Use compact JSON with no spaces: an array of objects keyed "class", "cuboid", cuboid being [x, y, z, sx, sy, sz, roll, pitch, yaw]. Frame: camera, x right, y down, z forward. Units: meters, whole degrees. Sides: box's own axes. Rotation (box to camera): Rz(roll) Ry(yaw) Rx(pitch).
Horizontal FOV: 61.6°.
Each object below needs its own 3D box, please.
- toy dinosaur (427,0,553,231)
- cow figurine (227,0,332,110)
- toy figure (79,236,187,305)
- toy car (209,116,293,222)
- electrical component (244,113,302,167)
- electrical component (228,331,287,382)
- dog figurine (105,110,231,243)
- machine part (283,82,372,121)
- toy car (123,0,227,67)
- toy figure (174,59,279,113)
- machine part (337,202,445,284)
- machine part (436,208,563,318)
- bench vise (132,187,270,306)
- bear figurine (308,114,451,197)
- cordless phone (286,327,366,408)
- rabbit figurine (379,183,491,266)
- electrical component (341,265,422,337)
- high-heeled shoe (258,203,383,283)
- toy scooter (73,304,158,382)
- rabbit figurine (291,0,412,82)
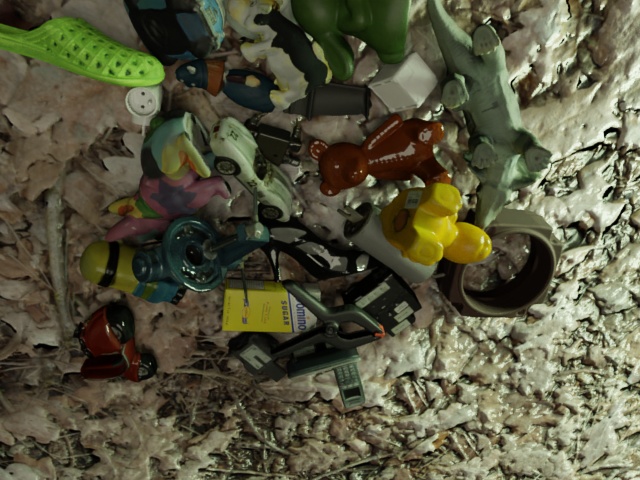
[{"class":"toy dinosaur","cuboid":[0.253,-0.211,0.834,0.131,0.192,0.404,-18,103,13]},{"class":"cow figurine","cuboid":[-0.057,-0.278,0.755,0.098,0.068,0.167,-19,117,29]},{"class":"toy figure","cuboid":[-0.312,0.056,0.912,0.180,0.089,0.082,29,102,-19]},{"class":"toy car","cuboid":[-0.100,-0.105,0.839,0.056,0.073,0.201,-18,137,25]},{"class":"electrical component","cuboid":[-0.074,-0.162,0.864,0.102,0.045,0.078,9,144,-10]},{"class":"electrical component","cuboid":[-0.114,0.223,1.051,0.075,0.048,0.119,-42,116,14]},{"class":"dog figurine","cuboid":[-0.256,-0.083,0.833,0.219,0.108,0.191,-25,139,9]},{"class":"machine part","cuboid":[0.015,-0.226,0.846,0.139,0.039,0.084,6,111,-10]},{"class":"toy car","cuboid":[-0.184,-0.308,0.731,0.103,0.162,0.109,-52,134,-28]},{"class":"toy figure","cuboid":[-0.138,-0.234,0.806,0.154,0.058,0.064,16,133,-18]},{"class":"machine part","cuboid":[0.128,0.007,0.960,0.243,0.079,0.079,33,108,-23]},{"class":"machine part","cuboid":[0.333,0.046,1.006,0.201,0.087,0.200,2,116,-11]},{"class":"bench vise","cuboid":[-0.159,0.020,0.841,0.241,0.129,0.223,-23,158,37]},{"class":"bear figurine","cuboid":[0.090,-0.126,0.859,0.196,0.132,0.120,-17,120,-6]},{"class":"cordless phone","cuboid":[0.017,0.279,1.082,0.147,0.089,0.184,-16,123,-1]},{"class":"rabbit figurine","cuboid":[0.186,-0.003,0.854,0.173,0.162,0.122,17,78,-23]},{"class":"electrical component","cuboid":[0.124,0.123,1.030,0.115,0.058,0.134,-35,116,13]},{"class":"high-heeled shoe","cuboid":[-0.002,-0.003,0.959,0.249,0.086,0.145,-5,84,-28]},{"class":"toy scooter","cuboid":[-0.393,0.202,0.986,0.135,0.075,0.183,-15,123,0]},{"class":"rabbit figurine","cuboid":[0.042,-0.321,0.776,0.170,0.121,0.158,8,125,5]}]
